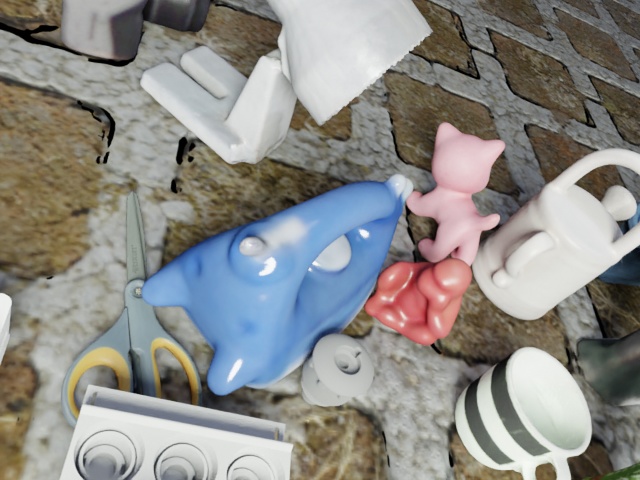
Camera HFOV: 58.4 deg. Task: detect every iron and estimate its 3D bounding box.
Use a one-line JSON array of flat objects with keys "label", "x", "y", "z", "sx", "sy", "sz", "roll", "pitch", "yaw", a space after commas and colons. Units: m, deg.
[{"label": "iron", "x": 0.004, "y": 0.002, "z": 0.442, "sx": 0.118, "sy": 0.141, "sz": 0.259, "roll": 49, "pitch": 46, "yaw": 12}]

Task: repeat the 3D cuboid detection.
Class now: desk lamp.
[{"label": "desk lamp", "x": -0.035, "y": -0.165, "z": 0.501, "sx": 0.203, "sy": 0.213, "sz": 0.118, "roll": 39, "pitch": 45, "yaw": 3}]

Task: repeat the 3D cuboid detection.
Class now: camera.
[{"label": "camera", "x": -0.176, "y": -0.255, "z": 0.568, "sx": 0.137, "sy": 0.100, "sz": 0.143, "roll": 10, "pitch": 51, "yaw": -25}]

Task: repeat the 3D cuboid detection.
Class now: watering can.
[{"label": "watering can", "x": 0.251, "y": -0.014, "z": 0.567, "sx": 0.101, "sy": 0.194, "sz": 0.173, "roll": 40, "pitch": 45, "yaw": 3}]

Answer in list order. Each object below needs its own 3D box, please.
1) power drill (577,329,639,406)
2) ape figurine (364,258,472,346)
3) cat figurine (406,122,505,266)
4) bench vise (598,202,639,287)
[{"label": "power drill", "x": 0.366, "y": 0.084, "z": 0.548, "sx": 0.230, "sy": 0.208, "sz": 0.075, "roll": 5, "pitch": 53, "yaw": -28}, {"label": "ape figurine", "x": 0.094, "y": 0.046, "z": 0.496, "sx": 0.076, "sy": 0.092, "sz": 0.077, "roll": -4, "pitch": 57, "yaw": -33}, {"label": "cat figurine", "x": 0.147, "y": -0.053, "z": 0.589, "sx": 0.067, "sy": 0.117, "sz": 0.127, "roll": 7, "pitch": 52, "yaw": -27}, {"label": "bench vise", "x": 0.455, "y": -0.010, "z": 0.670, "sx": 0.208, "sy": 0.219, "sz": 0.121, "roll": 2, "pitch": 54, "yaw": -30}]
